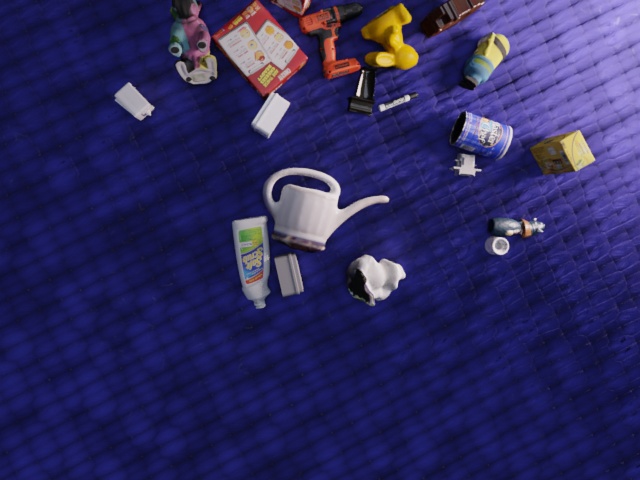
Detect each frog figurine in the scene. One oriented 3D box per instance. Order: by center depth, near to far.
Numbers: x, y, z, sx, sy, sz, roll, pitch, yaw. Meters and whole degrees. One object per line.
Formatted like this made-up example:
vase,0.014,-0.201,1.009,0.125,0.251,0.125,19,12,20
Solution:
frog figurine,0.156,0.101,1.456,0.161,0.138,0.121,-29,-4,-39

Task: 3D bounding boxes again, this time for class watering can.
watering can,0.004,-0.072,1.422,0.347,0.224,0.104,14,1,-4
